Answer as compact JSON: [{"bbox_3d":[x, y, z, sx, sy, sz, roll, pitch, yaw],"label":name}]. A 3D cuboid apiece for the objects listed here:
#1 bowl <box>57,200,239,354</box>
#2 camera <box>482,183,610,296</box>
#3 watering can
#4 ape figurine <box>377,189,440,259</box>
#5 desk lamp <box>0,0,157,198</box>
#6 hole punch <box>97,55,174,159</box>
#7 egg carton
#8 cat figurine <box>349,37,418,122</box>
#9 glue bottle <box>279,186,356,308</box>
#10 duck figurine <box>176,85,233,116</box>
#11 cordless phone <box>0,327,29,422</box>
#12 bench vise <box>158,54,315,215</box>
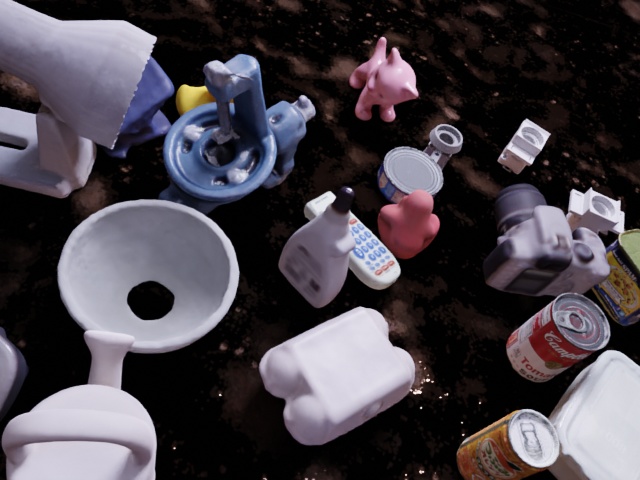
[{"bbox_3d":[-0.168,0.045,0.571,0.168,0.074,0.167,9,55,-12],"label":"bowl"},{"bbox_3d":[0.287,-0.007,0.740,0.143,0.100,0.137,8,55,-13],"label":"camera"},{"bbox_3d":[-0.174,0.152,0.422,0.101,0.194,0.172,-11,61,-24],"label":"watering can"},{"bbox_3d":[0.113,-0.026,0.701,0.078,0.092,0.076,26,53,1],"label":"ape figurine"},{"bbox_3d":[-0.273,-0.141,0.577,0.203,0.213,0.118,12,54,-10],"label":"desk lamp"},{"bbox_3d":[-0.238,-0.170,0.685,0.101,0.091,0.108,-33,72,-33],"label":"hole punch"},{"bbox_3d":[0.020,0.134,0.576,0.151,0.069,0.107,-23,66,-29],"label":"egg carton"},{"bbox_3d":[0.095,-0.233,0.820,0.067,0.117,0.127,1,57,-17],"label":"cat figurine"},{"bbox_3d":[0.005,0.002,0.596,0.037,0.173,0.078,-33,71,-33],"label":"glue bottle"},{"bbox_3d":[-0.130,-0.187,0.735,0.105,0.086,0.077,10,54,-12],"label":"duck figurine"},{"bbox_3d":[-0.308,0.074,0.437,0.147,0.185,0.094,27,53,1],"label":"cordless phone"},{"bbox_3d":[-0.088,-0.131,0.627,0.121,0.219,0.208,30,53,3],"label":"bench vise"}]
